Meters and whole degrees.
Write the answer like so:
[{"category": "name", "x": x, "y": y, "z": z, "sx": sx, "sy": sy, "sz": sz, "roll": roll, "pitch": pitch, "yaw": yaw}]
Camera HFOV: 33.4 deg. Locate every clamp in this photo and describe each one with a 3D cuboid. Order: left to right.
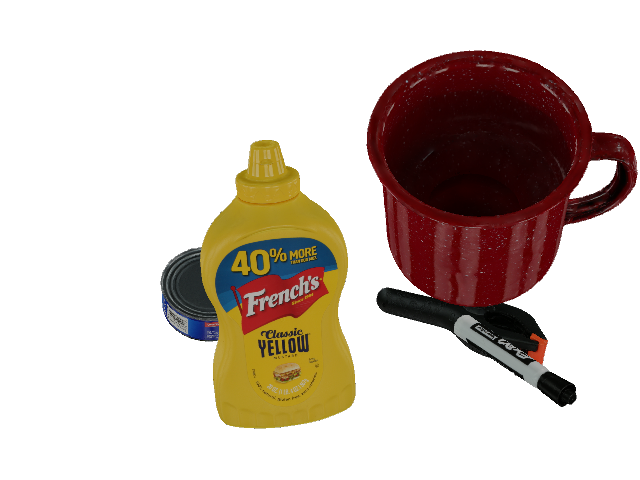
[{"category": "clamp", "x": 0.154, "y": 0.070, "z": 1.042, "sx": 0.172, "sy": 0.039, "sz": 0.120, "roll": 26, "pitch": 38, "yaw": 32}]

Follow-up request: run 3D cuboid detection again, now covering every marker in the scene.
[{"category": "marker", "x": 0.146, "y": 0.090, "z": 0.806, "sx": 0.020, "sy": 0.020, "sz": 0.121, "roll": 0, "pitch": 23, "yaw": -37}]

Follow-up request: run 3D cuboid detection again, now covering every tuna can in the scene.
[{"category": "tuna can", "x": -0.098, "y": 0.047, "z": 0.945, "sx": 0.086, "sy": 0.086, "sz": 0.034, "roll": 0, "pitch": -44, "yaw": -6}]

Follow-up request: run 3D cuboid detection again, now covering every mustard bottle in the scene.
[{"category": "mustard bottle", "x": -0.029, "y": 0.028, "z": 0.702, "sx": 0.096, "sy": 0.192, "sz": 0.058, "roll": -6, "pitch": 22, "yaw": -6}]

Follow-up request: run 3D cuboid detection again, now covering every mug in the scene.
[{"category": "mug", "x": 0.081, "y": -0.024, "z": 0.476, "sx": 0.117, "sy": 0.093, "sz": 0.081, "roll": -7, "pitch": -33, "yaw": 2}]
